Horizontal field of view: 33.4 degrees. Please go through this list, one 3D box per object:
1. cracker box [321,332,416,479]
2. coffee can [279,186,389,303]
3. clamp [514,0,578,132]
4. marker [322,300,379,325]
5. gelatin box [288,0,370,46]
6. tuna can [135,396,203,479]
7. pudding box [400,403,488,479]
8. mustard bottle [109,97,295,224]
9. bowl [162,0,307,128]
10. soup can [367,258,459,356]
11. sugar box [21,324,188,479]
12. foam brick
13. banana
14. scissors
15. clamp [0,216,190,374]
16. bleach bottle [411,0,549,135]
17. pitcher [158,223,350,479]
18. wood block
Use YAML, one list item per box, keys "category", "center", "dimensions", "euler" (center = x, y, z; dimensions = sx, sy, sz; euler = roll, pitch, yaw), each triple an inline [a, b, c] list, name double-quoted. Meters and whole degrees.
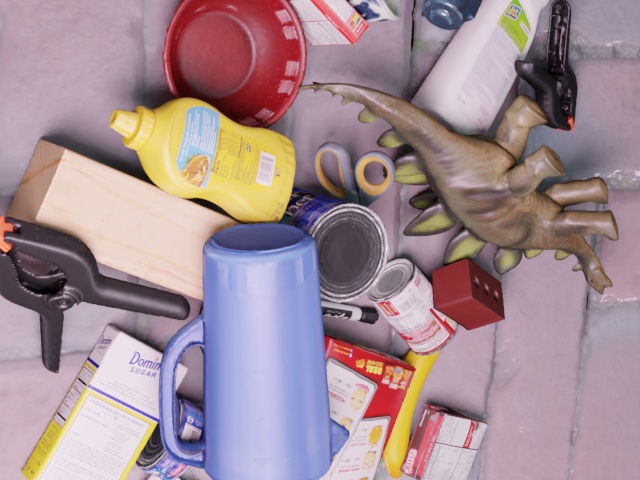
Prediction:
- category: "cracker box"
  center: [0.003, 0.217, 1.211]
  dimensions: [0.164, 0.072, 0.214]
  euler: [23, 88, -46]
- category: "coffee can"
  center: [-0.007, 0.001, 1.134]
  dimensions: [0.102, 0.140, 0.103]
  euler: [-7, 103, -29]
- category: "clamp"
  center: [0.287, -0.204, 1.301]
  dimensions: [0.120, 0.039, 0.171]
  euler: [-56, 145, -14]
- category: "marker"
  center: [0.018, 0.081, 1.237]
  dimensions: [0.120, 0.020, 0.020]
  euler: [12, 94, -32]
- category: "gelatin box"
  center: [-0.001, -0.239, 1.118]
  dimensions: [0.073, 0.089, 0.030]
  euler: [42, 76, -30]
- category: "tuna can"
  center: [-0.158, 0.207, 1.121]
  dimensions: [0.033, 0.086, 0.086]
  euler: [34, 82, -30]
- category: "pudding box"
  center: [0.155, 0.256, 1.326]
  dimensions: [0.113, 0.039, 0.090]
  euler: [21, 90, -49]
- category: "mustard bottle"
  center: [-0.115, -0.084, 1.032]
  dimensions: [0.191, 0.058, 0.096]
  euler: [21, 70, -33]
- category: "bowl"
  center: [-0.095, -0.189, 1.093]
  dimensions: [0.161, 0.055, 0.162]
  euler: [-7, 103, -29]
- category: "soup can"
  center: [0.109, 0.079, 1.262]
  dimensions: [0.068, 0.069, 0.102]
  euler: [-47, 119, -14]
- category: "sugar box"
  center: [-0.221, 0.186, 1.104]
  dimensions: [0.093, 0.048, 0.176]
  euler: [35, 79, -31]
- category: "foam brick"
  center: [0.174, 0.064, 1.251]
  dimensions: [0.078, 0.051, 0.053]
  euler: [31, 48, -43]
- category: "banana"
  center: [0.111, 0.196, 1.305]
  dimensions: [0.069, 0.037, 0.198]
  euler: [24, 88, -32]
- category: "scissors"
  center: [0.056, -0.030, 1.183]
  dimensions: [0.201, 0.096, 0.016]
  euler: [62, 33, -35]
- category: "clamp"
  center: [-0.245, 0.052, 1.001]
  dimensions: [0.165, 0.036, 0.209]
  euler: [-29, 137, 17]
- category: "bleach bottle"
  center: [0.207, -0.228, 1.260]
  dimensions: [0.102, 0.068, 0.250]
  euler: [43, 74, -39]
- category: "pitcher"
  center: [-0.065, 0.113, 1.034]
  dimensions: [0.149, 0.145, 0.243]
  euler: [-25, 119, -50]
- category: "wood block"
  center: [-0.188, -0.016, 1.054]
  dimensions: [0.205, 0.091, 0.090]
  euler: [24, 88, -32]
